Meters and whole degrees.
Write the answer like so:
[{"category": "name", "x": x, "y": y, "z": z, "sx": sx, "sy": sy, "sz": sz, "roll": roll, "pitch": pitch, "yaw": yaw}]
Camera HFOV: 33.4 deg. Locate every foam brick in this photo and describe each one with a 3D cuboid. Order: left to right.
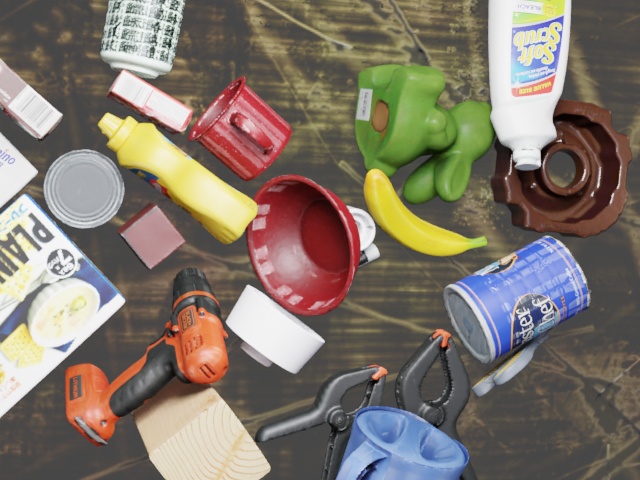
[{"category": "foam brick", "x": -0.186, "y": -0.004, "z": 1.171, "sx": 0.053, "sy": 0.078, "sz": 0.051, "roll": -39, "pitch": 102, "yaw": -8}]

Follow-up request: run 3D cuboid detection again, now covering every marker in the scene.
[{"category": "marker", "x": 0.014, "y": 0.038, "z": 1.253, "sx": 0.121, "sy": 0.020, "sz": 0.020, "roll": -27, "pitch": 99, "yaw": -12}]

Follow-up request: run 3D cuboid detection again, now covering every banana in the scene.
[{"category": "banana", "x": 0.107, "y": -0.024, "z": 1.238, "sx": 0.197, "sy": 0.037, "sz": 0.070, "roll": 27, "pitch": 123, "yaw": -36}]

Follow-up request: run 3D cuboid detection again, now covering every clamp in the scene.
[{"category": "clamp", "x": 0.008, "y": 0.207, "z": 1.251, "sx": 0.120, "sy": 0.039, "sz": 0.171, "roll": 37, "pitch": 79, "yaw": -19}, {"category": "clamp", "x": 0.139, "y": 0.215, "z": 1.285, "sx": 0.164, "sy": 0.036, "sz": 0.210, "roll": 16, "pitch": 92, "yaw": -15}]

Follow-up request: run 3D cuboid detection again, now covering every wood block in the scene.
[{"category": "wood block", "x": -0.131, "y": 0.210, "z": 1.128, "sx": 0.090, "sy": 0.206, "sz": 0.090, "roll": -36, "pitch": 101, "yaw": -11}]

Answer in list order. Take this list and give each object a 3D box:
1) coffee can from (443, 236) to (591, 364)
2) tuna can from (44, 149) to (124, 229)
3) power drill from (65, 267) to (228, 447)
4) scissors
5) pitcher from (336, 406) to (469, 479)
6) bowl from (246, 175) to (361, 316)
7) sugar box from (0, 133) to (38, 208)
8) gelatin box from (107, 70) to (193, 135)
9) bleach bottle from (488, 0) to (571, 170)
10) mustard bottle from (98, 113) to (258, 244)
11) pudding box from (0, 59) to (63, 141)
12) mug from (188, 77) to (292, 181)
[{"category": "coffee can", "x": 0.233, "y": 0.070, "z": 1.267, "sx": 0.140, "sy": 0.103, "sz": 0.103, "roll": -26, "pitch": 99, "yaw": -12}, {"category": "tuna can", "x": -0.259, "y": -0.056, "z": 1.172, "sx": 0.086, "sy": 0.034, "sz": 0.086, "roll": -1, "pitch": 93, "yaw": -14}, {"category": "power drill", "x": -0.187, "y": 0.123, "z": 1.150, "sx": 0.188, "sy": 0.184, "sz": 0.057, "roll": -35, "pitch": 120, "yaw": 8}, {"category": "scissors", "x": 0.266, "y": 0.121, "z": 1.289, "sx": 0.201, "sy": 0.096, "sz": 0.016, "roll": -40, "pitch": 86, "yaw": -6}, {"category": "pitcher", "x": 0.059, "y": 0.321, "z": 1.197, "sx": 0.149, "sy": 0.145, "sz": 0.243, "roll": 16, "pitch": 104, "yaw": -10}, {"category": "bowl", "x": -0.008, "y": 0.001, "z": 1.198, "sx": 0.055, "sy": 0.162, "sz": 0.162, "roll": -19, "pitch": 99, "yaw": -46}, {"category": "sugar box", "x": -0.396, "y": -0.045, "z": 1.133, "sx": 0.176, "sy": 0.048, "sz": 0.093, "roll": -45, "pitch": 102, "yaw": -12}, {"category": "gelatin box", "x": -0.186, "y": -0.148, "z": 1.166, "sx": 0.089, "sy": 0.073, "sz": 0.030, "roll": 30, "pitch": 85, "yaw": -14}, {"category": "bleach bottle", "x": 0.248, "y": -0.204, "z": 1.245, "sx": 0.102, "sy": 0.068, "sz": 0.251, "roll": 5, "pitch": 76, "yaw": -12}, {"category": "mustard bottle", "x": -0.160, "y": -0.073, "z": 1.164, "sx": 0.191, "sy": 0.096, "sz": 0.058, "roll": 38, "pitch": 84, "yaw": -13}, {"category": "pudding box", "x": -0.324, "y": -0.154, "z": 1.122, "sx": 0.113, "sy": 0.090, "sz": 0.039, "roll": 45, "pitch": 83, "yaw": -13}, {"category": "mug", "x": -0.082, "y": -0.119, "z": 1.174, "sx": 0.081, "sy": 0.117, "sz": 0.093, "roll": 41, "pitch": 82, "yaw": -18}]
